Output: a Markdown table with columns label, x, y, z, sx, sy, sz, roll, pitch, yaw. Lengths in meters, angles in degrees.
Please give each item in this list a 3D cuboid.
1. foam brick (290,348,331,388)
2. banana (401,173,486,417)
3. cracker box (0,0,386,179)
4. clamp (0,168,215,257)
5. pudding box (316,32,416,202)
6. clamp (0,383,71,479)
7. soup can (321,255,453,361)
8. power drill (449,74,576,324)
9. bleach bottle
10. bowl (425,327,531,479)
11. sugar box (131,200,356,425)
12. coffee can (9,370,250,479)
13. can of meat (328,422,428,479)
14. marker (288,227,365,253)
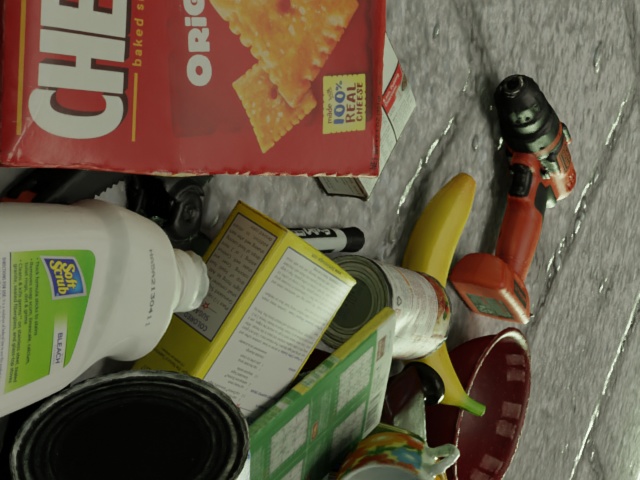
| label | x | y | z | sx | sy | sz | roll | pitch | yaw |
| --- | --- | --- | --- | --- | --- | --- | --- | --- | --- |
| foam brick | -0.026 | 0.100 | 0.683 | 0.078 | 0.051 | 0.053 | -8 | 107 | -57 |
| banana | 0.093 | 0.046 | 0.851 | 0.069 | 0.037 | 0.198 | -5 | 97 | -22 |
| cracker box | -0.061 | -0.112 | 0.487 | 0.213 | 0.072 | 0.164 | -2 | 96 | -45 |
| clamp | -0.080 | -0.010 | 0.574 | 0.209 | 0.036 | 0.164 | -19 | 118 | -54 |
| pudding box | 0.017 | -0.094 | 0.701 | 0.090 | 0.039 | 0.113 | -62 | 143 | -24 |
| clamp | -0.155 | 0.130 | 0.498 | 0.120 | 0.039 | 0.171 | -24 | 121 | -52 |
| soup can | 0.044 | 0.050 | 0.763 | 0.102 | 0.069 | 0.068 | 16 | 86 | -58 |
| power drill | 0.175 | -0.032 | 0.954 | 0.184 | 0.057 | 0.187 | 46 | 61 | -54 |
| bleach bottle | -0.145 | 0.036 | 0.426 | 0.250 | 0.068 | 0.102 | -6 | 109 | -50 |
| bowl | 0.132 | 0.151 | 0.950 | 0.161 | 0.055 | 0.162 | -25 | 121 | -53 |
| sugar box | -0.057 | 0.074 | 0.591 | 0.176 | 0.048 | 0.093 | -55 | 146 | -1 |
| coffee can | -0.081 | 0.146 | 0.492 | 0.102 | 0.103 | 0.140 | -39 | 138 | -46 |
| can of meat | 0.027 | 0.174 | 0.747 | 0.057 | 0.102 | 0.084 | -24 | 118 | -53 |
| marker | -0.005 | 0.001 | 0.715 | 0.120 | 0.020 | 0.020 | -2 | 101 | -58 |
